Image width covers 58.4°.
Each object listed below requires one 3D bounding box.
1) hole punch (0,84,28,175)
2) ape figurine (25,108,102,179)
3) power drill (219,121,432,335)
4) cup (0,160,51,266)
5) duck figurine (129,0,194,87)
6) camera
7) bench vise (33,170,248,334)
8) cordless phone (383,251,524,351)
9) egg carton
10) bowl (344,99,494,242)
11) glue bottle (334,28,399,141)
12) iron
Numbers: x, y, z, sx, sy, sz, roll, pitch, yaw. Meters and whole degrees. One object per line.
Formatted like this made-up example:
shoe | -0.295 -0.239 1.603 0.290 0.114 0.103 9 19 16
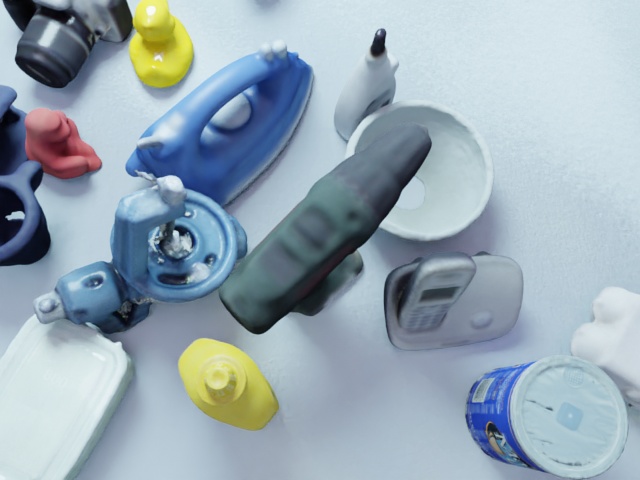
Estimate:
hole punch | -0.382 -0.120 0.630 0.101 0.091 0.109 20 73 3
ape figurine | -0.293 -0.112 0.632 0.076 0.092 0.078 -4 74 -4
power drill | 0.005 0.002 0.557 0.075 0.208 0.230 44 76 9
cup | -0.318 -0.021 0.602 0.091 0.095 0.118 25 74 4
duck figurine | -0.194 -0.243 0.681 0.077 0.086 0.104 1 73 -3
camera | -0.316 -0.260 0.670 0.143 0.101 0.137 19 73 2
bench vise | -0.164 0.023 0.534 0.121 0.220 0.207 42 76 9
cordless phone | 0.142 0.051 0.563 0.147 0.185 0.094 -9 74 -6
egg carton | 0.348 0.126 0.614 0.150 0.069 0.107 34 74 6
bowl | 0.107 -0.070 0.654 0.167 0.075 0.167 1 73 -3
glue bottle | 0.056 -0.176 0.631 0.078 0.173 0.037 -40 79 -13
iron | -0.096 -0.147 0.629 0.118 0.141 0.258 42 75 9
